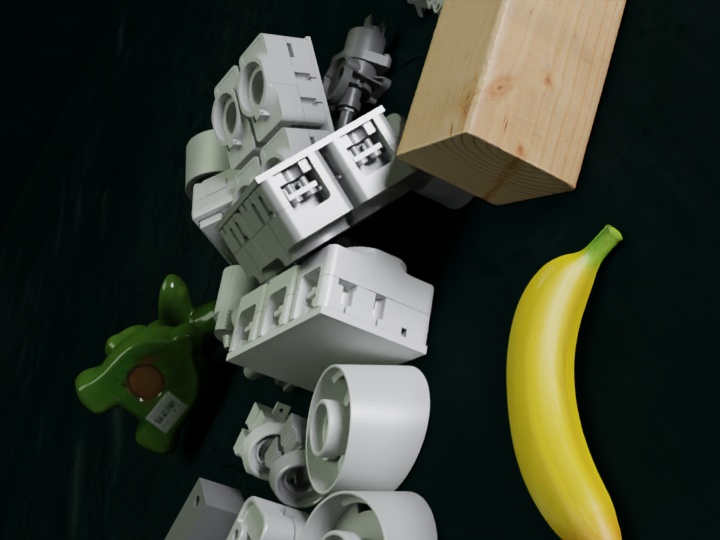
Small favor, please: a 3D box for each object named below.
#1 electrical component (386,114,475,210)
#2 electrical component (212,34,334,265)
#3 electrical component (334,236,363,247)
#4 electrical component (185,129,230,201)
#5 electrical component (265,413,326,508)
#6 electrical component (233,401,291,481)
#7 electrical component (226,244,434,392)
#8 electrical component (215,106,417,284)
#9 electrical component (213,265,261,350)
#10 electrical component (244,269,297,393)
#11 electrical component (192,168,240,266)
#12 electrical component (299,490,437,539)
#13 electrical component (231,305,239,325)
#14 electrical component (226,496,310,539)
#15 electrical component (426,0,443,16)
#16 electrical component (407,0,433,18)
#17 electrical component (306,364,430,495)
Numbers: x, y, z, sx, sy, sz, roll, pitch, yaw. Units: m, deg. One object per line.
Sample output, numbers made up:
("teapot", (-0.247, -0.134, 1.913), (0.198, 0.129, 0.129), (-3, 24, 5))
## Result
("electrical component", (0.035, -0.091, 0.823), (0.052, 0.074, 0.138), (-65, 25, 4))
("electrical component", (-0.077, -0.110, 0.994), (0.105, 0.060, 0.186), (-36, 62, 49))
("electrical component", (0.000, 0.000, 0.845), (0.040, 0.046, 0.040), (-45, 32, 39))
("electrical component", (-0.131, -0.094, 1.121), (0.108, 0.108, 0.060), (-32, 48, 51))
("electrical component", (-0.045, 0.146, 0.812), (0.066, 0.048, 0.055), (-58, 19, 19))
("electrical component", (-0.074, 0.142, 0.874), (0.066, 0.048, 0.055), (-65, 17, 5))
("electrical component", (-0.024, 0.037, 0.809), (0.150, 0.089, 0.061), (-28, 45, 53))
("electrical component", (-0.037, -0.049, 0.818), (0.105, 0.060, 0.186), (-32, 2, -18))
("electrical component", (-0.121, 0.041, 1.055), (0.043, 0.043, 0.081), (-33, 41, 51))
("electrical component", (-0.061, 0.049, 0.921), (0.056, 0.050, 0.089), (-43, 33, 41))
("electrical component", (-0.117, -0.047, 1.073), (0.062, 0.096, 0.061), (-23, 41, 15))
("electrical component", (0.006, 0.187, 0.681), (0.099, 0.064, 0.099), (-23, 59, 45))
("electrical component", (-0.092, 0.038, 1.006), (0.046, 0.040, 0.040), (-46, 31, 27))
("electrical component", (-0.067, 0.219, 0.774), (0.095, 0.059, 0.054), (-64, 25, 4))
("electrical component", (0.090, -0.208, 0.826), (0.081, 0.064, 0.042), (-51, 28, 30))
("electrical component", (0.042, -0.265, 0.956), (0.081, 0.064, 0.042), (56, -130, -68))
("electrical component", (0.001, 0.113, 0.754), (0.099, 0.064, 0.099), (-171, 90, -70))
